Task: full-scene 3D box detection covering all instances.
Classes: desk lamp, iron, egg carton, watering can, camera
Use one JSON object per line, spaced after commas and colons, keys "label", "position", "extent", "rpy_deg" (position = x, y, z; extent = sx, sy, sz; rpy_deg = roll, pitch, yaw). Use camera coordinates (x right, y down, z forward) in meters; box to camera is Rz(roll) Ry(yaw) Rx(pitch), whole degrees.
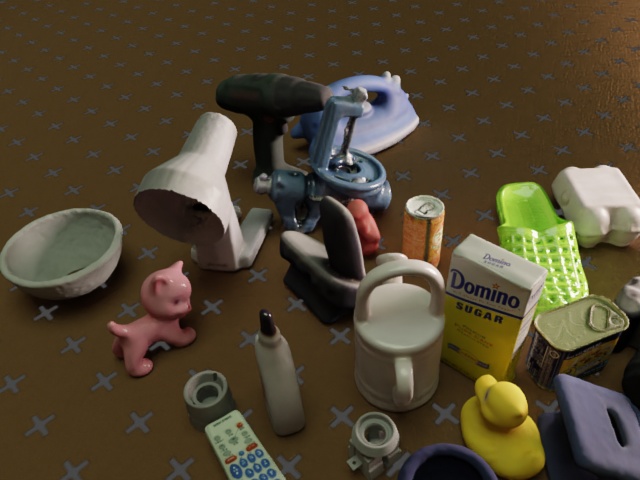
{"label": "desk lamp", "position": [-0.155, -0.055, 0.802], "extent": [0.117, 0.214, 0.203], "rpy_deg": [7, 42, 12]}
{"label": "iron", "position": [0.076, -0.244, 1.054], "extent": [0.259, 0.142, 0.118], "rpy_deg": [-21, 44, -19]}
{"label": "egg carton", "position": [0.416, -0.054, 0.866], "extent": [0.107, 0.069, 0.150], "rpy_deg": [-3, 41, 1]}
{"label": "watering can", "position": [0.084, 0.089, 0.635], "extent": [0.101, 0.194, 0.172], "rpy_deg": [-17, 43, -14]}
{"label": "camera", "position": [0.388, 0.119, 0.647], "extent": [0.137, 0.101, 0.142], "rpy_deg": [-34, 49, -29]}

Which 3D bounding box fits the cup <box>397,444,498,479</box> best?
{"label": "cup", "position": [0.126, 0.254, 0.520], "extent": [0.117, 0.095, 0.092], "rpy_deg": [22, 47, 26]}

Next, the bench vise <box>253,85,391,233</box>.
{"label": "bench vise", "position": [0.009, -0.111, 0.849], "extent": [0.208, 0.220, 0.121], "rpy_deg": [-23, 45, -20]}

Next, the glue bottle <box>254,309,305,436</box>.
{"label": "glue bottle", "position": [-0.048, 0.133, 0.611], "extent": [0.037, 0.173, 0.078], "rpy_deg": [-17, 43, -14]}

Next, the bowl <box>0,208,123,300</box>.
{"label": "bowl", "position": [-0.361, 0.031, 0.826], "extent": [0.167, 0.075, 0.167], "rpy_deg": [-2, 41, 2]}

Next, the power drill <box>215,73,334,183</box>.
{"label": "power drill", "position": [-0.068, -0.179, 0.941], "extent": [0.228, 0.209, 0.076], "rpy_deg": [23, 48, 28]}

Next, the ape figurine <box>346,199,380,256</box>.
{"label": "ape figurine", "position": [0.052, -0.019, 0.838], "extent": [0.077, 0.092, 0.076], "rpy_deg": [20, 47, 25]}

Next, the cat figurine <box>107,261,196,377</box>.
{"label": "cat figurine", "position": [-0.208, 0.088, 0.717], "extent": [0.067, 0.118, 0.128], "rpy_deg": [31, 52, 33]}

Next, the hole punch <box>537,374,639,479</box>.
{"label": "hole punch", "position": [0.282, 0.196, 0.576], "extent": [0.101, 0.091, 0.108], "rpy_deg": [0, 41, 4]}

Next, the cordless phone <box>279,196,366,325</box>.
{"label": "cordless phone", "position": [0.007, 0.003, 0.746], "extent": [0.094, 0.185, 0.147], "rpy_deg": [-31, 48, -27]}

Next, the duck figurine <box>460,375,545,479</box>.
{"label": "duck figurine", "position": [0.193, 0.188, 0.596], "extent": [0.078, 0.086, 0.104], "rpy_deg": [-18, 43, -15]}
